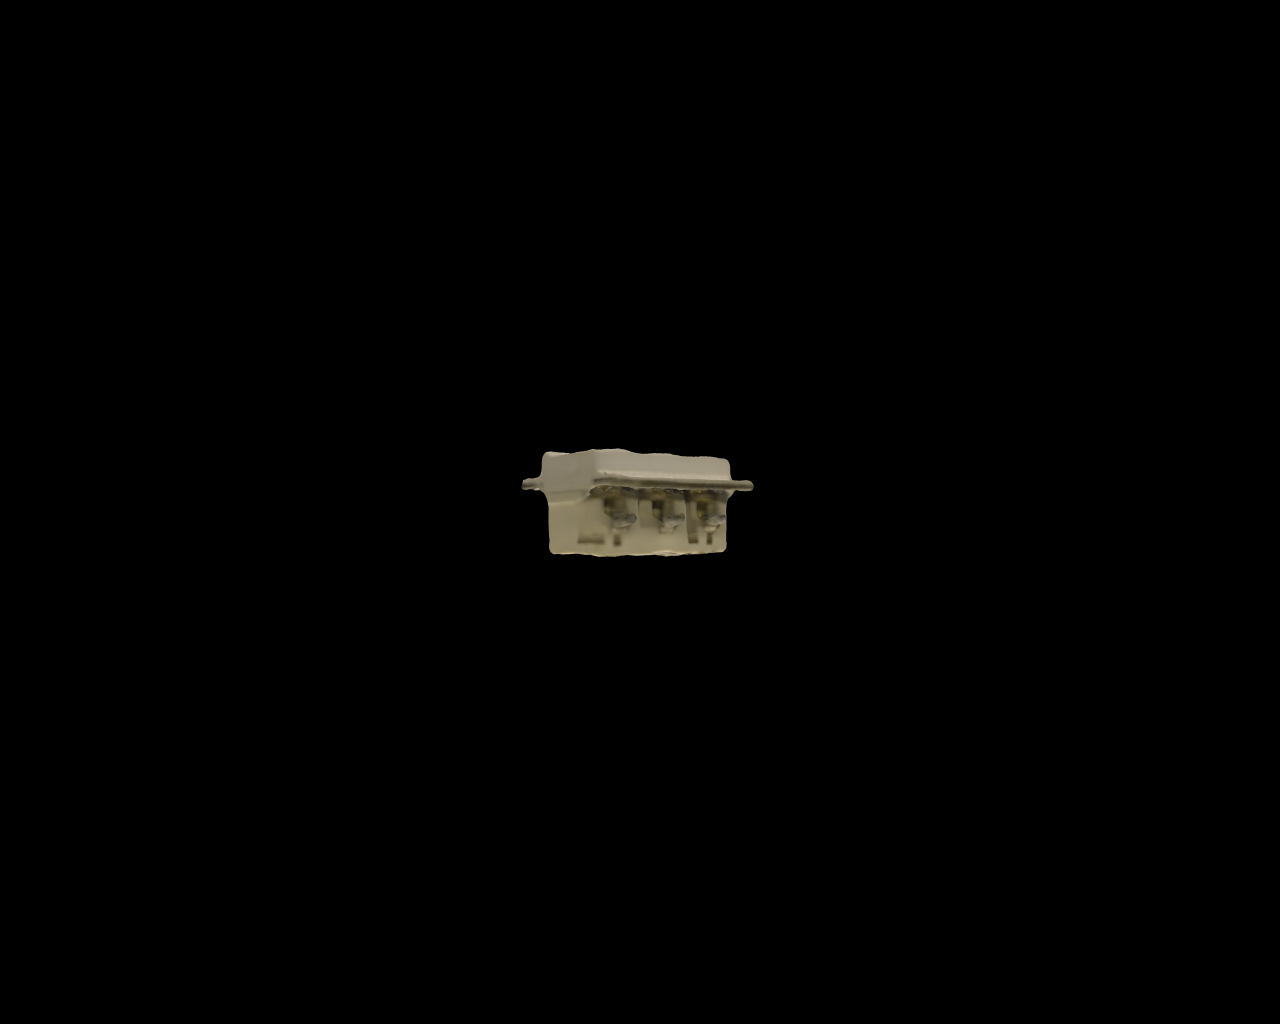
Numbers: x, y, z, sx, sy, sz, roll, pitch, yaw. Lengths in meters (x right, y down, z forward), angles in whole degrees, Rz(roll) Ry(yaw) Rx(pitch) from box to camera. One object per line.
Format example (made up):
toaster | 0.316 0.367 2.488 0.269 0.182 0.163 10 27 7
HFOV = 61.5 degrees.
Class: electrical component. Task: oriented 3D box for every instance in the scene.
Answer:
electrical component | 0.001 -0.003 0.650 0.078 0.063 0.121 -2 -3 43
